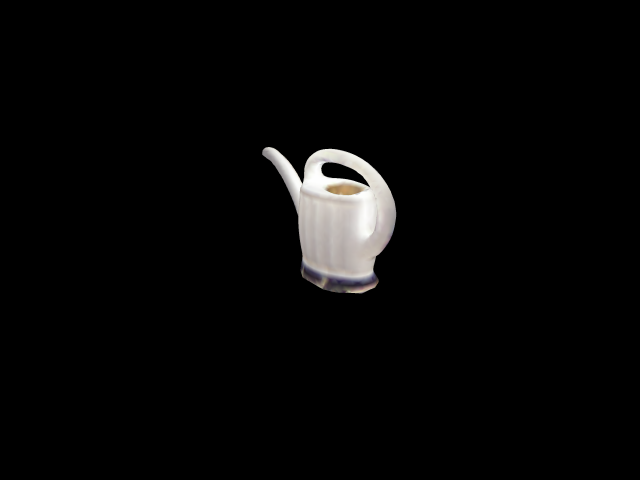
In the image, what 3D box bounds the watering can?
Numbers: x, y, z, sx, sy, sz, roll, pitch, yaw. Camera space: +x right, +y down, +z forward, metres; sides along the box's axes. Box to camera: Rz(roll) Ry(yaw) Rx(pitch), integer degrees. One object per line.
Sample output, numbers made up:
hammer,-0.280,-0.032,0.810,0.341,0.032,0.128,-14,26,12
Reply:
watering can,0.003,-0.043,0.850,0.104,0.221,0.350,-10,20,-33
